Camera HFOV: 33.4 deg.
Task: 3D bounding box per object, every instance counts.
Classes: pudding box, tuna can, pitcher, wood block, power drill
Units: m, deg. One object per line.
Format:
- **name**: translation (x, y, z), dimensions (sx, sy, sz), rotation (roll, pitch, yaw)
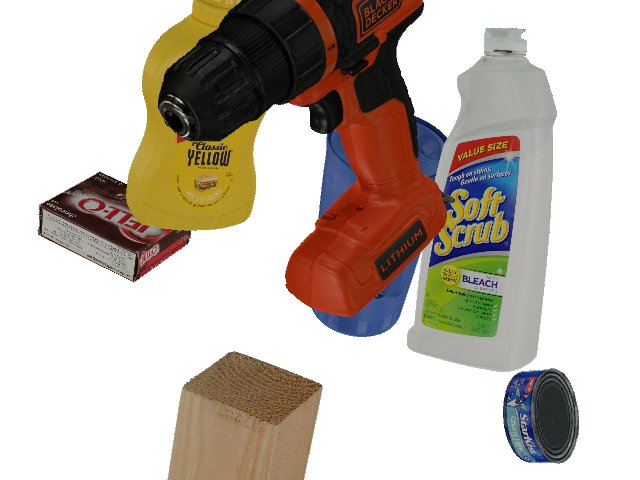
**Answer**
- **pudding box**: translation (-0.189, -0.014, 0.987), dimensions (0.114, 0.039, 0.089), rotation (22, 31, 18)
- **tuna can**: translation (0.203, 0.162, 0.982), dimensions (0.034, 0.086, 0.085), rotation (-10, -6, 39)
- **pitcher**: translation (0.058, -0.006, 1.166), dimensions (0.145, 0.243, 0.149), rotation (26, 41, 20)
- **wood block**: translation (-0.072, 0.212, 0.900), dimensions (0.090, 0.206, 0.090), rotation (18, 22, 19)
- **power drill**: translation (0.005, -0.052, 0.545), dimensions (0.057, 0.187, 0.184), rotation (25, 52, 34)

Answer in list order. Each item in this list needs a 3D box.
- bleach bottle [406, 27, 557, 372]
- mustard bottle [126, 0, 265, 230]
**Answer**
- **bleach bottle**: translation (0.124, -0.033, 0.807), dimensions (0.103, 0.251, 0.067), rotation (11, 15, 34)
- **mustard bottle**: translation (-0.083, -0.102, 0.781), dimensions (0.096, 0.192, 0.058), rotation (-1, 30, -24)
